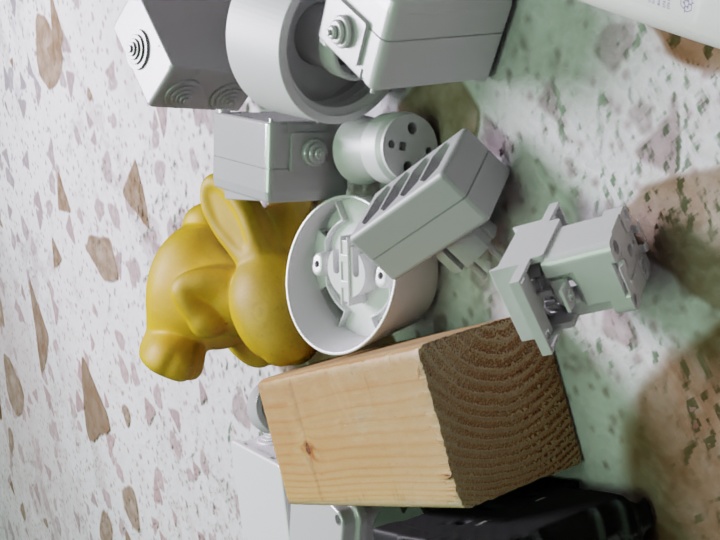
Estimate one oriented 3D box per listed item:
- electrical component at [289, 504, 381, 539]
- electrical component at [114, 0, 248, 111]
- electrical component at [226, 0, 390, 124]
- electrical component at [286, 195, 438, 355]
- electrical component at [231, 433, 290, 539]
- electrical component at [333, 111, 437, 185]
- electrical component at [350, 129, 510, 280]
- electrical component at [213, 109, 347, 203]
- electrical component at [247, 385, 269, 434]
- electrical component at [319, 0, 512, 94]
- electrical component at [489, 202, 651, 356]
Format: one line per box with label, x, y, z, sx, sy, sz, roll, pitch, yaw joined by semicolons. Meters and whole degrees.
electrical component;-0.010;0.197;0.793;0.078;0.057;0.113;36;129;48
electrical component;-0.130;-0.168;0.819;0.048;0.100;0.099;-47;60;39
electrical component;-0.019;-0.140;0.644;0.060;0.108;0.108;28;124;44
electrical component;0.000;0.000;0.694;0.099;0.064;0.099;13;108;44
electrical component;-0.060;0.183;0.876;0.100;0.048;0.099;11;110;57
electrical component;0.016;-0.075;0.667;0.055;0.045;0.045;7;106;57
electrical component;0.053;-0.024;0.618;0.076;0.047;0.083;43;135;-14
electrical component;-0.050;-0.073;0.714;0.096;0.062;0.061;20;111;54
electrical component;-0.060;0.108;0.854;0.055;0.045;0.045;-15;87;59
electrical component;0.025;-0.139;0.579;0.061;0.096;0.061;51;139;37
electrical component;0.104;0.000;0.523;0.064;0.081;0.042;-16;113;33
